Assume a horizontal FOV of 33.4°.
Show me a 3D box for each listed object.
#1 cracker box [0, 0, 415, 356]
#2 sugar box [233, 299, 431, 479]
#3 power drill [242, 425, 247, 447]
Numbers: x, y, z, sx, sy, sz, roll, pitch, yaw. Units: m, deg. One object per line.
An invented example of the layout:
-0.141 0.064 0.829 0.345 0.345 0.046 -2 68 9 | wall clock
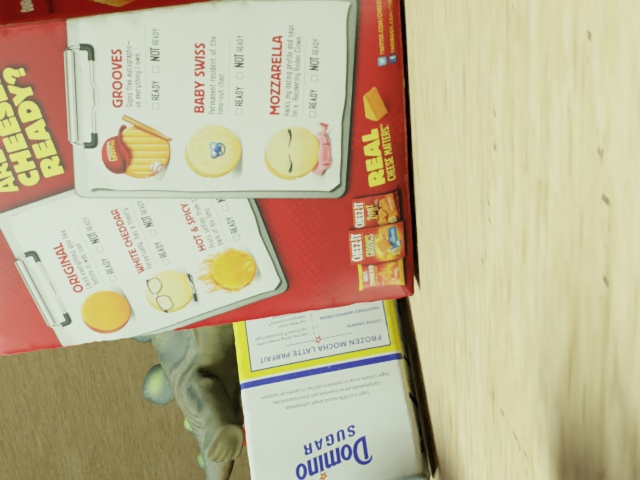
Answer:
-0.067 -0.043 0.514 0.072 0.213 0.164 -105 8 -62 | cracker box
0.001 0.053 0.595 0.048 0.093 0.176 50 -150 -70 | sugar box
-0.024 0.190 0.968 0.188 0.057 0.184 25 140 41 | power drill
